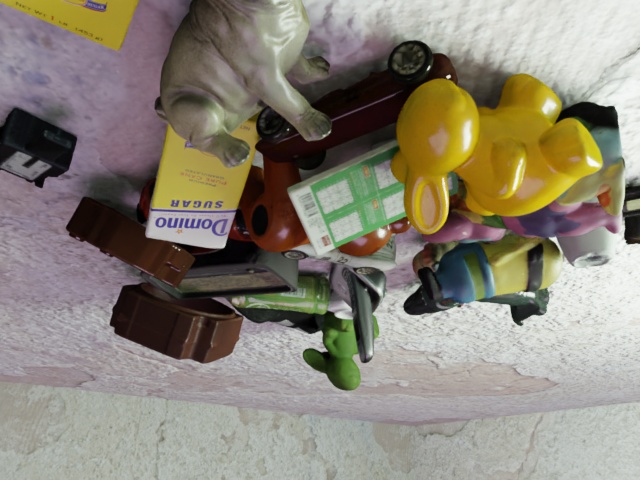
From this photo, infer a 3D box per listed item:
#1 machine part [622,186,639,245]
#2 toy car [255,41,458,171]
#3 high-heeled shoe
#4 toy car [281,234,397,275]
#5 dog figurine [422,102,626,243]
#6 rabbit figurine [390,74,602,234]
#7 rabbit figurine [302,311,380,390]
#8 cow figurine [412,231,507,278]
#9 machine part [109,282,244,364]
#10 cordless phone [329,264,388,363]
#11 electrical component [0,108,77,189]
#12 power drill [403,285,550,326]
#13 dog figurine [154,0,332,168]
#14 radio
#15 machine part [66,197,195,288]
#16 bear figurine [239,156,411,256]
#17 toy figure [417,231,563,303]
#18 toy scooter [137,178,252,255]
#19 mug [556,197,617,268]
[{"bbox_3d":[0.430,-0.037,0.713,0.084,0.039,0.138,-18,148,20],"label":"machine part"},{"bbox_3d":[0.030,-0.125,0.515,0.202,0.053,0.089,-18,161,23],"label":"toy car"},{"bbox_3d":[-0.094,0.127,1.091,0.248,0.086,0.145,30,179,-16],"label":"high-heeled shoe"},{"bbox_3d":[0.022,-0.002,0.765,0.201,0.073,0.056,14,156,-25],"label":"toy car"},{"bbox_3d":[0.215,-0.057,0.603,0.219,0.108,0.191,-8,154,25],"label":"dog figurine"},{"bbox_3d":[0.131,-0.086,0.485,0.173,0.122,0.162,13,143,-38],"label":"rabbit figurine"},{"bbox_3d":[0.039,0.244,1.178,0.159,0.170,0.121,-17,149,33],"label":"rabbit figurine"},{"bbox_3d":[0.235,0.027,0.803,0.195,0.085,0.127,-12,152,21],"label":"cow figurine"},{"bbox_3d":[-0.256,0.145,0.983,0.201,0.087,0.201,19,-178,13],"label":"machine part"},{"bbox_3d":[0.068,0.119,0.894,0.089,0.184,0.146,0,155,-7],"label":"cordless phone"},{"bbox_3d":[-0.313,-0.105,0.592,0.119,0.048,0.074,-22,147,40],"label":"electrical component"},{"bbox_3d":[0.288,0.100,0.978,0.207,0.086,0.232,16,150,-12],"label":"power drill"},{"bbox_3d":[-0.081,-0.164,0.404,0.172,0.121,0.190,-18,143,7],"label":"dog figurine"},{"bbox_3d":[-0.159,0.038,0.861,0.230,0.073,0.131,-7,154,16],"label":"radio"},{"bbox_3d":[-0.256,0.007,0.731,0.179,0.056,0.179,26,168,6],"label":"machine part"},{"bbox_3d":[0.007,-0.043,0.664,0.196,0.132,0.120,-4,163,-34],"label":"bear figurine"},{"bbox_3d":[0.227,0.039,0.714,0.180,0.082,0.089,-20,110,2],"label":"toy figure"},{"bbox_3d":[-0.174,-0.026,0.730,0.135,0.075,0.183,-18,153,41],"label":"toy scooter"},{"bbox_3d":[0.330,-0.016,0.678,0.081,0.107,0.109,-4,152,14],"label":"mug"}]
